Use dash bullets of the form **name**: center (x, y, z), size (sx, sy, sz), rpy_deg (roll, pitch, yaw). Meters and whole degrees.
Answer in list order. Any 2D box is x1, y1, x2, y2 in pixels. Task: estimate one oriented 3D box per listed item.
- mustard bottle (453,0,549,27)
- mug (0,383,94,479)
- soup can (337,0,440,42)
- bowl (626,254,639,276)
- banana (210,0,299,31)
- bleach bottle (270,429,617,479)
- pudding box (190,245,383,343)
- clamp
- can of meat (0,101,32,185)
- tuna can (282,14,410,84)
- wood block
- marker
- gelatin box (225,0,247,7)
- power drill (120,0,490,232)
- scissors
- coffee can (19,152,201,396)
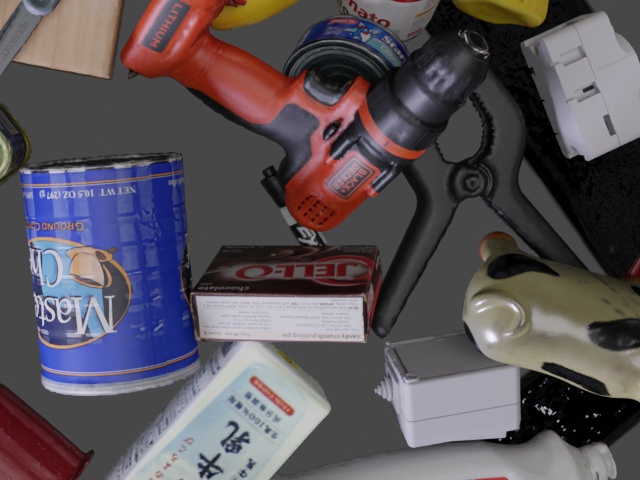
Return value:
- **mustard bottle**: center (0.133, -0.242, 0.696), size (0.058, 0.096, 0.192), rpy_deg (12, 96, 27)
- **mug**: center (-0.216, 0.155, 0.704), size (0.081, 0.093, 0.117), rpy_deg (43, 125, -6)
- **soup can**: center (0.051, -0.179, 0.678), size (0.068, 0.102, 0.068), rpy_deg (3, 68, -8)
- **bowl**: center (0.280, 0.052, 0.774), size (0.162, 0.055, 0.162), rpy_deg (-1, 97, -8)
- **banana**: center (-0.002, -0.216, 0.710), size (0.070, 0.037, 0.198), rpy_deg (28, 89, 19)
- **bleach bottle**: center (0.089, 0.184, 0.761), size (0.250, 0.068, 0.102), rpy_deg (-15, 99, -9)
- **pudding box**: center (-0.019, 0.033, 0.696), size (0.113, 0.090, 0.039), rpy_deg (-2, 108, 9)
- **clamp**: center (0.093, -0.035, 0.744), size (0.164, 0.036, 0.210), rpy_deg (-17, 103, -6)
- **can of meat**: center (-0.236, -0.045, 0.670), size (0.102, 0.084, 0.057), rpy_deg (-38, 102, -3)
- **tuna can**: center (0.018, -0.102, 0.702), size (0.086, 0.033, 0.086), rpy_deg (11, 130, 13)
- **wood block**: center (-0.157, -0.209, 0.657), size (0.090, 0.091, 0.206), rpy_deg (9, 96, -10)
- **marker**: center (-0.005, 0.001, 0.743), size (0.020, 0.020, 0.121), rpy_deg (-32, 101, -3)
- **gelatin box**: center (-0.077, -0.200, 0.687), size (0.073, 0.030, 0.089), rpy_deg (13, 95, 17)
- **power drill**: center (-0.014, -0.105, 0.649), size (0.187, 0.057, 0.185), rpy_deg (37, 131, -10)
- **scissors**: center (-0.139, -0.140, 0.613), size (0.096, 0.016, 0.202), rpy_deg (19, 94, -12)
- **coffee can**: center (-0.133, 0.018, 0.684), size (0.102, 0.103, 0.140), rpy_deg (-5, 98, -8)
